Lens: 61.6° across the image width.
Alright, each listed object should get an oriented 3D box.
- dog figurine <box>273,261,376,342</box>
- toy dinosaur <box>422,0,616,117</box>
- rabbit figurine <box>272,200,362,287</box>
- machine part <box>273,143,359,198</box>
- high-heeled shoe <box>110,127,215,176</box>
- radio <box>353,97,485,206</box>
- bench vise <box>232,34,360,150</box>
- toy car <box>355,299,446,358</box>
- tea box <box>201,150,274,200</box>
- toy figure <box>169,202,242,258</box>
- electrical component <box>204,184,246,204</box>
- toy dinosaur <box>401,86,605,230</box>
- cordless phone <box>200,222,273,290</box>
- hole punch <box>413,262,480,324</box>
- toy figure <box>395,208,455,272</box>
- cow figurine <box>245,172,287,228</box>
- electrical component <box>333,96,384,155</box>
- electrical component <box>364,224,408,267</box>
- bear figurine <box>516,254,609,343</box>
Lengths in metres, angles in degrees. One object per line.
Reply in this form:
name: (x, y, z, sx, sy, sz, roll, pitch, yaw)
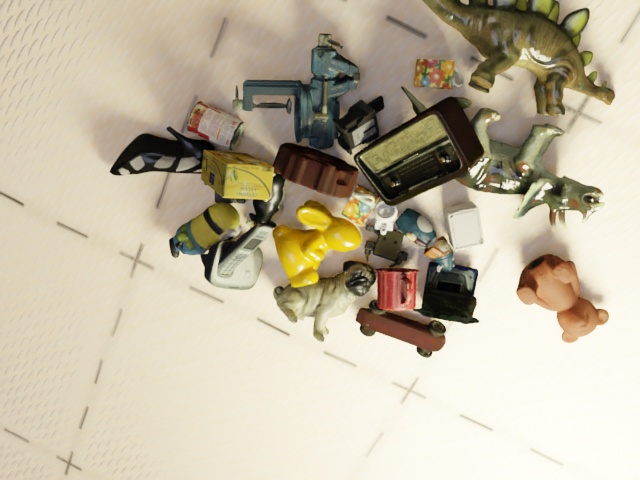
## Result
dog figurine: (0.009, 0.101, 1.178, 0.172, 0.121, 0.190, 34, 96, -5)
toy dinosaur: (0.337, -0.356, 0.952, 0.471, 0.105, 0.198, 20, 100, -10)
rabbit figurine: (-0.002, -0.003, 1.127, 0.173, 0.122, 0.162, -17, 98, 15)
machine part: (-0.006, -0.140, 1.056, 0.179, 0.179, 0.056, 20, 107, 3)
high-heeled shoe: (-0.337, -0.165, 1.176, 0.249, 0.086, 0.145, -20, 135, 33)
radio: (0.182, -0.157, 1.005, 0.230, 0.073, 0.131, -23, 104, 53)
bench vise: (-0.047, -0.282, 1.032, 0.241, 0.129, 0.223, -2, 127, -7)
toy car: (0.180, 0.192, 1.188, 0.202, 0.053, 0.089, 19, 129, 5)
tea box: (-0.167, -0.131, 1.062, 0.098, 0.170, 0.068, 1, 105, -26)
toy figure: (-0.256, -0.019, 1.182, 0.180, 0.082, 0.089, -20, 122, 24)
electrical component: (-0.209, -0.108, 1.179, 0.094, 0.021, 0.063, 6, 108, 6)
toy dinosaur: (0.325, -0.150, 1.024, 0.405, 0.131, 0.192, 20, 110, 10)
cordless phone: (-0.151, 0.024, 1.144, 0.184, 0.146, 0.089, -39, 61, 24)
hole punch: (0.273, 0.112, 1.136, 0.142, 0.092, 0.115, 7, 143, 8)
toy figure: (0.222, 0.002, 1.104, 0.154, 0.057, 0.064, 45, 76, 8)
cow figurine: (-0.112, -0.071, 1.134, 0.068, 0.098, 0.167, 15, 110, -2)
electrical component: (0.087, -0.229, 1.045, 0.119, 0.048, 0.074, -32, 145, -13)
electrical component: (0.140, 0.015, 1.146, 0.102, 0.045, 0.078, 12, 81, 4)
bear figurine: (0.488, 0.128, 1.074, 0.120, 0.132, 0.196, -35, 93, 22)
